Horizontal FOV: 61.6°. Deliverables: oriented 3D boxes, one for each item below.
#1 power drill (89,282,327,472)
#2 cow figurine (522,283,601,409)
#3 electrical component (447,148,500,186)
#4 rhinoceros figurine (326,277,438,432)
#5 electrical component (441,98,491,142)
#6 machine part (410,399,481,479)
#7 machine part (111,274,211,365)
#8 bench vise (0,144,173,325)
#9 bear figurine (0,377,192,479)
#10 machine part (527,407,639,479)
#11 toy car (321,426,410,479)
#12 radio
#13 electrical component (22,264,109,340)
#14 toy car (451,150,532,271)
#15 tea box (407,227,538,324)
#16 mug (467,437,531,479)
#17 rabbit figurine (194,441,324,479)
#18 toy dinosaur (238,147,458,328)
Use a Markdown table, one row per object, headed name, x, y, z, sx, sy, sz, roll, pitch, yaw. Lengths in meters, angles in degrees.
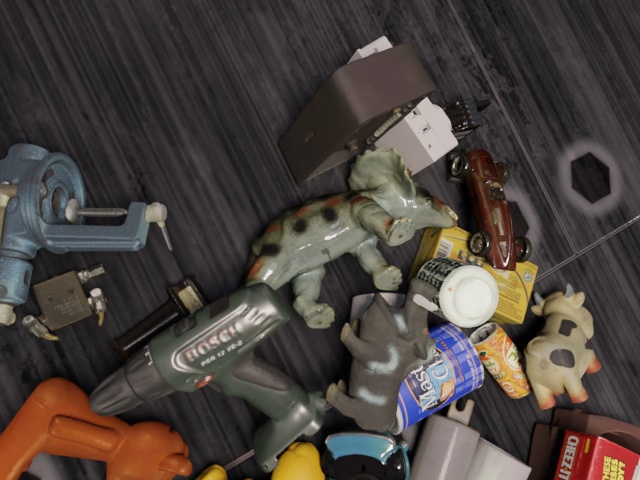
| name | x | y | z | sx | sy | sz | roll | pitch | yaw |
| --- | --- | --- | --- | --- | --- | --- | --- | --- | --- |
| power drill | -0.107 | 0.169 | 0.612 | 0.232 | 0.086 | 0.207 | -39 | 108 | -1 |
| cow figurine | 0.358 | 0.148 | 0.804 | 0.195 | 0.085 | 0.127 | -26 | 91 | -48 |
| electrical component | 0.249 | -0.114 | 0.868 | 0.094 | 0.021 | 0.063 | 4 | 80 | -17 |
| rhinoceros figurine | 0.080 | 0.133 | 0.645 | 0.112 | 0.073 | 0.190 | 20 | 85 | 19 |
| electrical component | 0.216 | -0.185 | 0.845 | 0.119 | 0.075 | 0.047 | -13 | 82 | -22 |
| machine part | 0.157 | 0.330 | 0.735 | 0.079 | 0.079 | 0.243 | 26 | 75 | -11 |
| machine part | -0.199 | 0.110 | 0.688 | 0.139 | 0.039 | 0.084 | -39 | 101 | -21 |
| bench vise | -0.302 | -0.010 | 0.623 | 0.241 | 0.128 | 0.224 | 0 | 59 | 2 |
| bear figurine | -0.253 | 0.244 | 0.609 | 0.196 | 0.120 | 0.132 | 36 | 76 | -14 |
| machine part | 0.414 | 0.366 | 0.802 | 0.201 | 0.087 | 0.201 | 19 | 76 | -15 |
| toy car | 0.072 | 0.306 | 0.698 | 0.109 | 0.103 | 0.161 | -8 | 98 | 23 |
| radio | 0.040 | -0.159 | 0.707 | 0.131 | 0.229 | 0.073 | -28 | 90 | -24 |
| electrical component | -0.308 | 0.078 | 0.655 | 0.102 | 0.045 | 0.078 | -16 | 87 | -18 |
| toy car | 0.254 | -0.050 | 0.793 | 0.089 | 0.053 | 0.202 | 11 | 56 | -23 |
| tea box | 0.230 | 0.052 | 0.809 | 0.169 | 0.068 | 0.098 | 27 | 75 | -11 |
| mug | 0.241 | 0.349 | 0.764 | 0.109 | 0.081 | 0.107 | 39 | 80 | -42 |
| rabbit figurine | -0.055 | 0.328 | 0.656 | 0.173 | 0.122 | 0.162 | -31 | 93 | -38 |
| toy dinosaur | -0.005 | 0.004 | 0.717 | 0.405 | 0.192 | 0.131 | -23 | 130 | -3 |
